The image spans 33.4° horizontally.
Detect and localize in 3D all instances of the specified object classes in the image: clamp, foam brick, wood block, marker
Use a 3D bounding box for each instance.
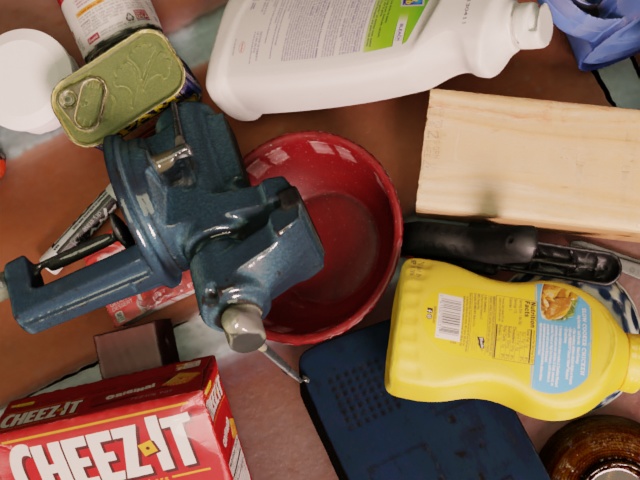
[{"bbox_3d":[0.118,0.005,0.772,0.172,0.120,0.039,4,77,38],"label":"clamp"},{"bbox_3d":[-0.139,0.105,0.834,0.051,0.053,0.078,-13,86,4],"label":"foam brick"},{"bbox_3d":[0.178,-0.052,0.792,0.206,0.091,0.090,7,88,6],"label":"wood block"},{"bbox_3d":[-0.179,-0.022,0.862,0.020,0.020,0.121,43,92,6],"label":"marker"}]

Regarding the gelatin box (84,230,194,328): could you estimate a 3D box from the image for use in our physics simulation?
[{"bbox_3d":[-0.137,0.019,0.850,0.089,0.030,0.073,-26,85,3],"label":"gelatin box"}]

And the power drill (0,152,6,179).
[{"bbox_3d":[-0.354,-0.107,0.864,0.184,0.057,0.188,-28,85,3],"label":"power drill"}]

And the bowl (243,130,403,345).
[{"bbox_3d":[-0.005,0.001,0.812,0.162,0.055,0.162,-4,79,23],"label":"bowl"}]

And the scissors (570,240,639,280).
[{"bbox_3d":[0.300,0.026,0.813,0.202,0.016,0.096,37,90,6],"label":"scissors"}]

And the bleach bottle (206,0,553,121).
[{"bbox_3d":[0.041,-0.140,0.768,0.251,0.068,0.102,3,72,32],"label":"bleach bottle"}]

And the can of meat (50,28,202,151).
[{"bbox_3d":[-0.146,-0.111,0.830,0.102,0.084,0.057,-32,84,3],"label":"can of meat"}]

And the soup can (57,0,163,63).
[{"bbox_3d":[-0.174,-0.196,0.846,0.068,0.068,0.102,-25,86,4],"label":"soup can"}]

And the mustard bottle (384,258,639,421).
[{"bbox_3d":[0.144,0.073,0.732,0.191,0.058,0.096,9,60,1],"label":"mustard bottle"}]

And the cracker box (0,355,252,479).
[{"bbox_3d":[-0.130,0.210,0.789,0.164,0.072,0.214,-13,106,5],"label":"cracker box"}]

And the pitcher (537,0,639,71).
[{"bbox_3d":[0.191,-0.255,0.779,0.145,0.149,0.243,-27,81,9],"label":"pitcher"}]
